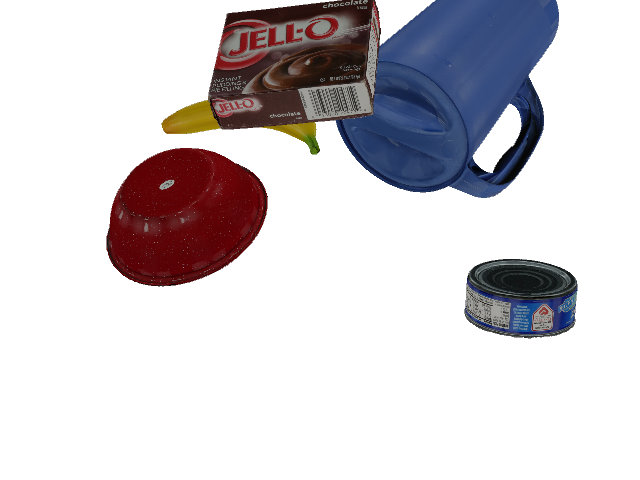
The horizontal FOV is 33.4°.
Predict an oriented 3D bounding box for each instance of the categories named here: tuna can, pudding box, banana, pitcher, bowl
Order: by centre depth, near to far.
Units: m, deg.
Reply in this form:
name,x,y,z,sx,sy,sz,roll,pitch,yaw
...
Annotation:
name,x,y,z,sx,sy,sz,roll,pitch,yaw
pudding box,-0.016,-0.125,0.748,0.113,0.090,0.039,-3,-39,12
tuna can,0.156,0.043,0.829,0.086,0.034,0.086,0,19,0
pitcher,0.135,-0.155,0.990,0.145,0.149,0.242,10,42,35
bowl,-0.134,-0.035,0.993,0.162,0.162,0.055,0,-41,20
banana,-0.086,-0.142,1.247,0.198,0.037,0.069,8,41,17
